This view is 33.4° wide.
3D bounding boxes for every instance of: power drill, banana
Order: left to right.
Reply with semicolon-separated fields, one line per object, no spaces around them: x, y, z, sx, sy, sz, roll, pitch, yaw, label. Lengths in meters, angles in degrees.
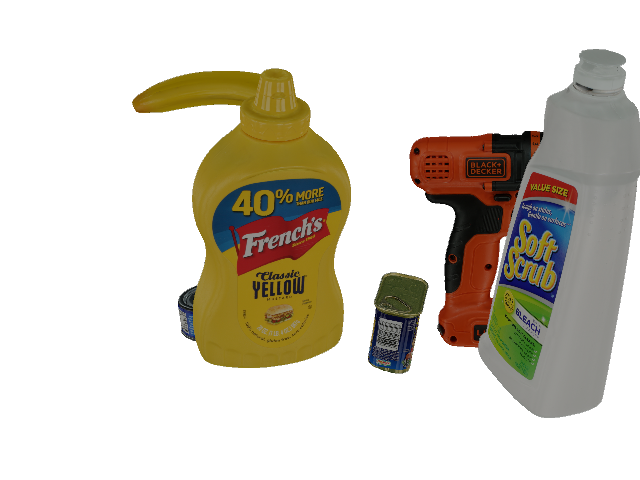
-0.106;-0.156;1.157;0.198;0.037;0.069;9;46;18;banana
0.170;-0.002;0.923;0.184;0.188;0.057;1;13;12;power drill

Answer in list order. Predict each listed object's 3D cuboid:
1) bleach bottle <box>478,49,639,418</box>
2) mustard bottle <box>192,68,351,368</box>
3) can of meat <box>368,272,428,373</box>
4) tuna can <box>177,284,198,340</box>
0.164;-0.007;0.716;0.068;0.251;0.103;-9;32;-19;bleach bottle
-0.030;-0.013;0.653;0.096;0.192;0.058;-5;32;-14;mustard bottle
0.092;0.099;1.284;0.057;0.084;0.102;11;25;7;can of meat
-0.095;0.067;1.038;0.086;0.034;0.086;-6;18;2;tuna can
